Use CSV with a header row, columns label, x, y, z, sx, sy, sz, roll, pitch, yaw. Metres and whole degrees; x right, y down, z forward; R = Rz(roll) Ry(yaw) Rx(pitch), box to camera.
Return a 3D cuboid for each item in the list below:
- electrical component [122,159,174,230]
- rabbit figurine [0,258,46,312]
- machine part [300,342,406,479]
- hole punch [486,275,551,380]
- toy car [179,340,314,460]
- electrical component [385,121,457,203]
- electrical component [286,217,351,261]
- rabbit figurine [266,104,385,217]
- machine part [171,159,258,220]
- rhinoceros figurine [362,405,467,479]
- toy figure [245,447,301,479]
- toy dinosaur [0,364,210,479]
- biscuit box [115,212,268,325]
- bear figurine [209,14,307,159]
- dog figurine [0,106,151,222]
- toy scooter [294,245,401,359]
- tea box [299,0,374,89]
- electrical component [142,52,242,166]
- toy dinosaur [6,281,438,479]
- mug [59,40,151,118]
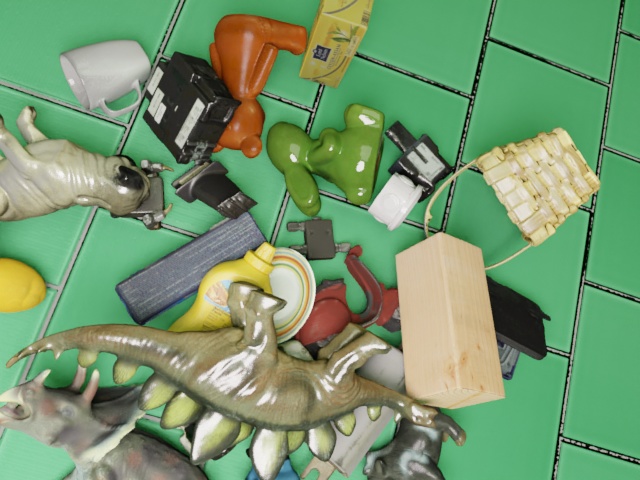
label,x,y,z,sx,sy,sz,roll,pitch,yaw
electrical component,-0.242,-0.065,0.745,0.078,0.045,0.102,3,77,-12
rabbit figurine,-0.422,0.046,0.638,0.163,0.173,0.122,-1,71,34
machine part,0.058,0.224,0.723,0.079,0.079,0.243,41,73,0
hole punch,0.261,0.130,0.792,0.142,0.092,0.116,26,43,-2
toy car,-0.093,0.207,0.691,0.202,0.056,0.073,-36,91,2
electrical component,0.145,-0.125,0.837,0.119,0.048,0.075,43,73,1
electrical component,-0.002,-0.002,0.792,0.094,0.021,0.063,-2,77,-11
rabbit figurine,0.001,-0.114,0.789,0.170,0.121,0.159,11,82,9
machine part,-0.147,-0.070,0.740,0.084,0.039,0.139,-39,47,-22
rhinoceros figurine,0.116,0.304,0.718,0.112,0.073,0.190,32,73,-4
toy figure,-0.055,0.350,0.663,0.082,0.089,0.180,-5,80,-6
toy dinosaur,-0.202,0.308,0.635,0.405,0.131,0.192,42,73,-6
biscuit box,-0.171,0.037,0.728,0.203,0.059,0.063,-32,86,-17
bear figurine,-0.100,-0.221,0.787,0.132,0.120,0.195,-16,111,-55
dog figurine,-0.334,-0.058,0.690,0.190,0.172,0.121,32,29,-9
toy scooter,0.037,0.083,0.753,0.184,0.075,0.135,-18,81,-18
tea box,0.024,-0.311,0.792,0.068,0.169,0.098,14,73,-8
electrical component,-0.183,-0.186,0.738,0.058,0.115,0.134,-2,48,-55
toy dinosaur,-0.087,0.151,0.603,0.471,0.105,0.198,20,83,-7
mug,-0.290,-0.231,0.757,0.107,0.080,0.109,-34,81,-25
